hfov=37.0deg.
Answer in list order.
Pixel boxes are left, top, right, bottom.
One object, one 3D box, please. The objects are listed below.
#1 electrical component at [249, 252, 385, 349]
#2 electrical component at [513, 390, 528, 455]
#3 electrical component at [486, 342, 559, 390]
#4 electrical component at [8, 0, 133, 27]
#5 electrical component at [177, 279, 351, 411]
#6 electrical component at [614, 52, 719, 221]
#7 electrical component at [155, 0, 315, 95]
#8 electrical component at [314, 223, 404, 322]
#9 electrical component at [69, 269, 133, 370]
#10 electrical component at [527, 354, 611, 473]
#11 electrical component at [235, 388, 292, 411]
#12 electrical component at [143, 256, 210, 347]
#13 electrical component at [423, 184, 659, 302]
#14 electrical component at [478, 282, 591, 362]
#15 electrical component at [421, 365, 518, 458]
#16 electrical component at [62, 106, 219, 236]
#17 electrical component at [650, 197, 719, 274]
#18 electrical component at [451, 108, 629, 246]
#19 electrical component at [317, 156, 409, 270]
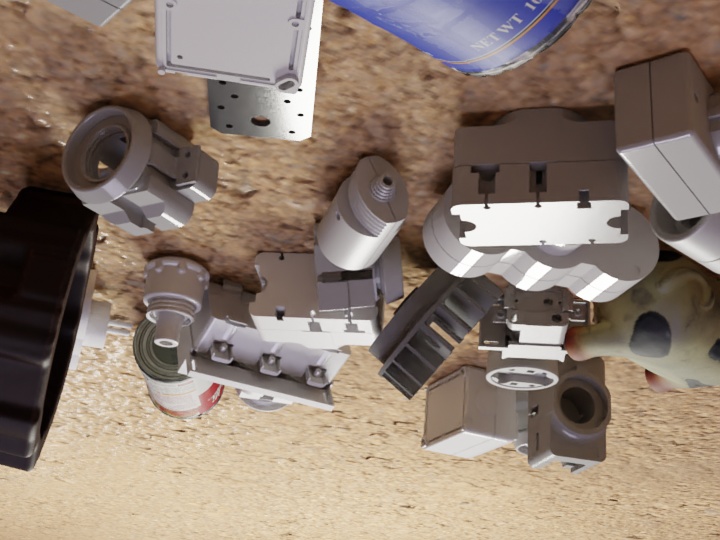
[{"bbox_3d":[-0.028,0.023,0.768,0.089,0.050,0.055,2,155,6],"label":"electrical component"},{"bbox_3d":[0.168,0.137,0.983,0.078,0.057,0.058,-9,153,29],"label":"electrical component"},{"bbox_3d":[0.126,0.062,0.832,0.055,0.047,0.055,4,156,2],"label":"electrical component"},{"bbox_3d":[-0.138,-0.135,0.437,0.083,0.047,0.076,22,151,-35],"label":"electrical component"},{"bbox_3d":[-0.073,0.056,0.829,0.121,0.078,0.063,18,124,-27],"label":"electrical component"},{"bbox_3d":[0.177,-0.068,0.528,0.076,0.047,0.083,-12,151,33],"label":"electrical component"},{"bbox_3d":[-0.047,-0.127,0.429,0.062,0.061,0.096,8,148,-5],"label":"electrical component"},{"bbox_3d":[0.000,0.000,0.708,0.055,0.066,0.048,-4,-169,2],"label":"electrical component"},{"bbox_3d":[-0.216,0.040,0.841,0.074,0.052,0.138,11,156,-15],"label":"electrical component"},{"bbox_3d":[0.174,0.117,0.896,0.050,0.089,0.055,10,156,-11],"label":"electrical component"},{"bbox_3d":[-0.077,0.087,0.916,0.078,0.058,0.057,9,153,-12],"label":"electrical component"},{"bbox_3d":[-0.136,0.024,0.777,0.048,0.062,0.048,4,156,2],"label":"electrical component"},{"bbox_3d":[0.113,-0.024,0.633,0.138,0.052,0.073,10,156,-13],"label":"electrical component"},{"bbox_3d":[0.127,0.034,0.777,0.081,0.042,0.063,2,152,6],"label":"electrical component"},{"bbox_3d":[0.099,0.133,0.981,0.061,0.061,0.096,15,154,-20],"label":"electrical component"},{"bbox_3d":[-0.128,-0.056,0.601,0.078,0.058,0.057,-9,156,28],"label":"electrical component"},{"bbox_3d":[0.197,-0.031,0.602,0.047,0.055,0.055,22,151,-27],"label":"electrical component"},{"bbox_3d":[0.097,-0.049,0.575,0.089,0.055,0.050,-1,156,13],"label":"electrical component"},{"bbox_3d":[0.005,-0.035,0.640,0.043,0.043,0.081,10,155,-13],"label":"electrical component"}]
